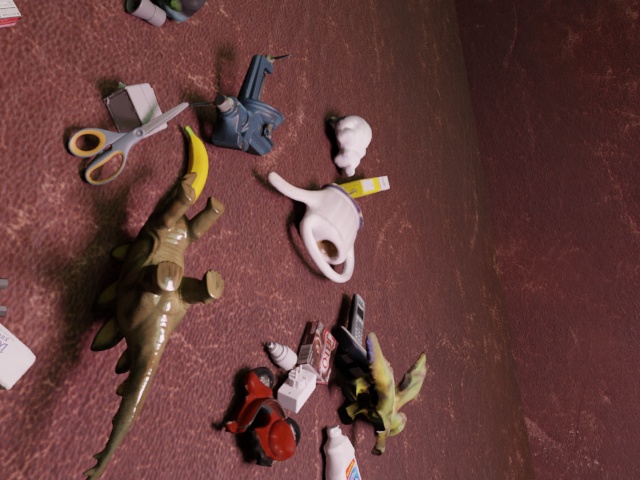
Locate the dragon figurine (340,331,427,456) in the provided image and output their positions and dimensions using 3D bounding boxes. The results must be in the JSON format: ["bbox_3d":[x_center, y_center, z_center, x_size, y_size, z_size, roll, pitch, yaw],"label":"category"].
[{"bbox_3d":[0.171,0.340,1.221,0.245,0.123,0.402,-25,130,-43],"label":"dragon figurine"}]

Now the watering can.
[{"bbox_3d":[0.004,-0.062,1.239,0.342,0.103,0.229,59,35,-24],"label":"watering can"}]

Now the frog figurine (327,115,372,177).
[{"bbox_3d":[0.090,-0.266,1.444,0.135,0.122,0.163,59,19,-58],"label":"frog figurine"}]
